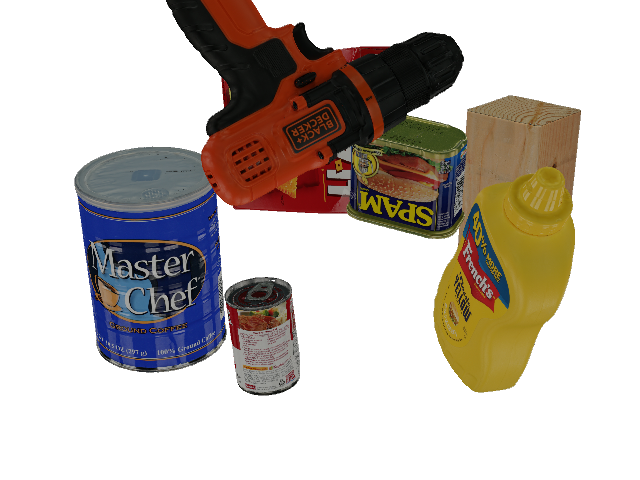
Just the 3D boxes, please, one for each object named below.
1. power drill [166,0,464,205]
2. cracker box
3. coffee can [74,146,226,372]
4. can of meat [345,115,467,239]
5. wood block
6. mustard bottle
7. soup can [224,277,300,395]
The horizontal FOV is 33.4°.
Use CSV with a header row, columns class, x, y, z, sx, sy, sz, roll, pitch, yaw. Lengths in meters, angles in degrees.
class,x,y,z,sx,sy,sz,roll,pitch,yaw
power drill,-0.020,-0.139,0.661,0.184,0.187,0.057,-30,6,-15
cracker box,-0.011,-0.111,1.106,0.071,0.164,0.214,-10,10,-42
coffee can,-0.125,0.013,0.805,0.103,0.140,0.103,-1,28,0
can of meat,0.074,-0.058,0.916,0.102,0.084,0.057,16,37,22
wood block,0.211,-0.041,1.147,0.090,0.206,0.090,19,28,37
mustard bottle,0.126,0.018,0.714,0.058,0.096,0.192,-5,-35,-13
soup can,-0.057,0.097,1.085,0.068,0.102,0.068,-5,24,2
